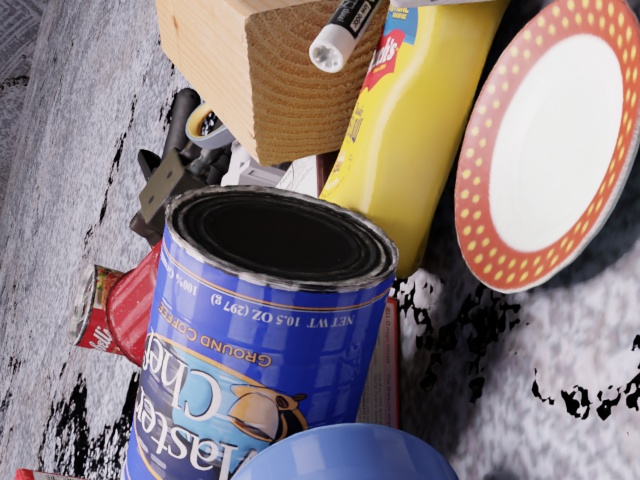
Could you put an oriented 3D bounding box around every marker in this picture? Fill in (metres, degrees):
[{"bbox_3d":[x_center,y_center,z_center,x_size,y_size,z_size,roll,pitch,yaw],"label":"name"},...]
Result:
[{"bbox_3d":[0.027,-0.131,0.555,0.020,0.020,0.121,-44,13,53],"label":"marker"}]

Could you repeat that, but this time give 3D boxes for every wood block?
[{"bbox_3d":[-0.035,-0.134,0.666,0.206,0.090,0.091,-130,31,-54],"label":"wood block"}]

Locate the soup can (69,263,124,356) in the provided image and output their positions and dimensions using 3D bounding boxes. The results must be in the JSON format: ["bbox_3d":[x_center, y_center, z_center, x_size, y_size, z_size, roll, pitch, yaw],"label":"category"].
[{"bbox_3d":[-0.145,0.063,0.868,0.069,0.102,0.068,-165,90,-69],"label":"soup can"}]

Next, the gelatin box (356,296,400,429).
[{"bbox_3d":[0.012,0.080,0.565,0.073,0.030,0.089,133,145,-50],"label":"gelatin box"}]

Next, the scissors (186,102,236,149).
[{"bbox_3d":[-0.037,-0.081,0.729,0.096,0.016,0.202,-49,38,6],"label":"scissors"}]

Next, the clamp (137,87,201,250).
[{"bbox_3d":[-0.155,-0.054,1.057,0.120,0.039,0.171,136,143,-54],"label":"clamp"}]

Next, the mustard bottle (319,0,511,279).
[{"bbox_3d":[0.051,-0.082,0.535,0.096,0.058,0.192,-116,44,-78],"label":"mustard bottle"}]

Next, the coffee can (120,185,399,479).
[{"bbox_3d":[-0.030,0.059,0.483,0.103,0.102,0.140,-119,38,-61],"label":"coffee can"}]

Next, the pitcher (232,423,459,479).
[{"bbox_3d":[0.020,0.167,0.344,0.243,0.144,0.149,-106,34,-58],"label":"pitcher"}]

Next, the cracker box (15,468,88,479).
[{"bbox_3d":[-0.106,0.245,0.569,0.072,0.164,0.214,-158,84,-71],"label":"cracker box"}]

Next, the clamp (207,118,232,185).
[{"bbox_3d":[-0.063,-0.112,0.868,0.210,0.036,0.164,-2,82,64],"label":"clamp"}]

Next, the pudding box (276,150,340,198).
[{"bbox_3d":[-0.004,0.001,0.648,0.090,0.039,0.113,127,152,-45],"label":"pudding box"}]

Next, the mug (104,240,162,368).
[{"bbox_3d":[-0.099,0.036,0.807,0.082,0.093,0.117,-42,13,47],"label":"mug"}]
